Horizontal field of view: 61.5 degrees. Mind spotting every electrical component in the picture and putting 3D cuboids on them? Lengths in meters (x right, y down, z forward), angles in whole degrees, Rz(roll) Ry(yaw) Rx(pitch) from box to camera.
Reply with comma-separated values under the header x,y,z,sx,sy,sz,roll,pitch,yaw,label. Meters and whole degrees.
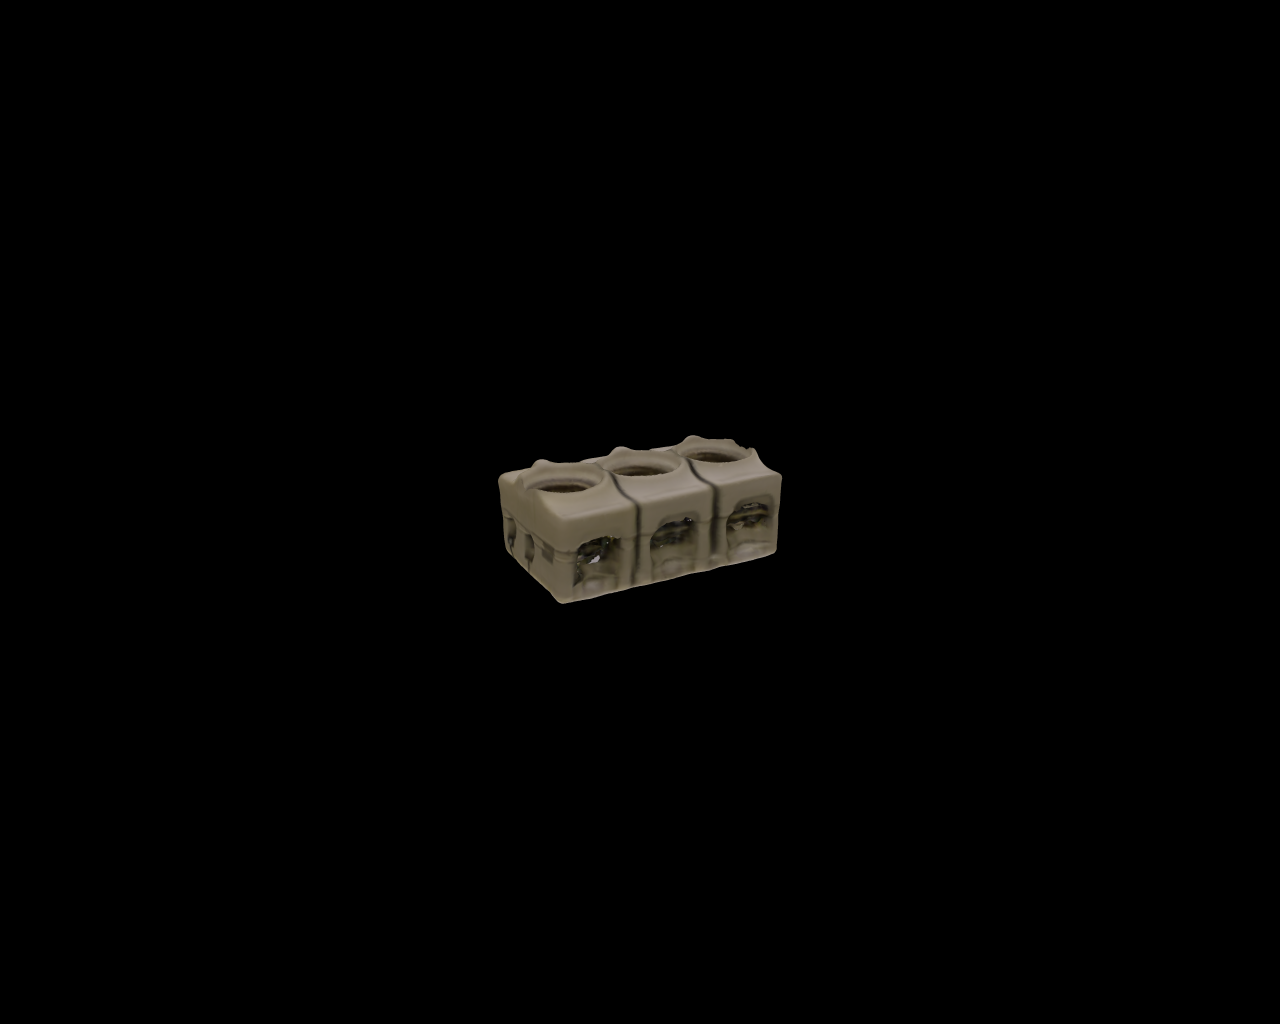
x,y,z,sx,sy,sz,roll,pitch,yaw,label
0.001,-0.003,0.650,0.150,0.061,0.089,-11,23,-27,electrical component
